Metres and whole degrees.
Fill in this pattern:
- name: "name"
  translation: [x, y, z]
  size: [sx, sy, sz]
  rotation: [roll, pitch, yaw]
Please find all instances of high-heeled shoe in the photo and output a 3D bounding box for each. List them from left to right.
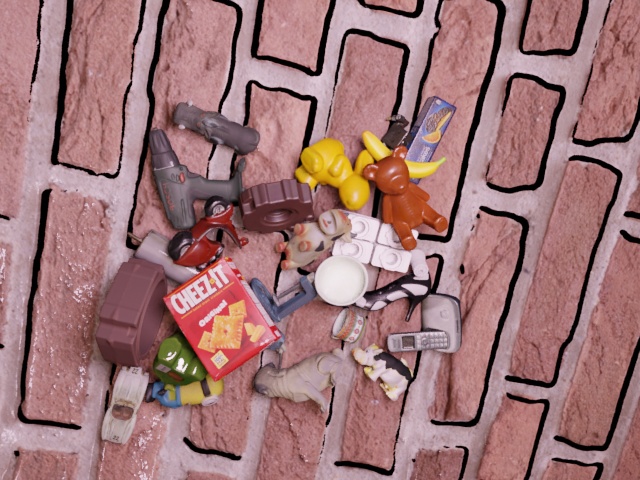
- name: "high-heeled shoe"
  translation: [0.147, 0.105, 1.304]
  size: [0.249, 0.086, 0.145]
  rotation: [18, 84, -6]

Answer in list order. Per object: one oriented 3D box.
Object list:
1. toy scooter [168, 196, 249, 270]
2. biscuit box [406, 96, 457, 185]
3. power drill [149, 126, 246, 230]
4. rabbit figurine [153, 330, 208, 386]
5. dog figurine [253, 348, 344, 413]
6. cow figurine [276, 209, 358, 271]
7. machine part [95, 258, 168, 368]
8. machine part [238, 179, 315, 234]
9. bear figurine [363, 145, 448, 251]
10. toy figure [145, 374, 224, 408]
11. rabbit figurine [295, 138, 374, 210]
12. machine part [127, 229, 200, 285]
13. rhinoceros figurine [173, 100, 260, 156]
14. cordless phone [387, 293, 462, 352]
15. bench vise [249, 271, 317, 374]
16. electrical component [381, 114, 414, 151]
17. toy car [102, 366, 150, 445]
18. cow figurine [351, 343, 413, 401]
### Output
- name: "toy scooter"
  translation: [-0.236, 0.001, 1.186]
  size: [0.184, 0.075, 0.135]
  rotation: [-47, 125, 4]
- name: "biscuit box"
  translation: [0.240, -0.230, 1.253]
  size: [0.063, 0.059, 0.202]
  rotation: [25, 97, -11]
- name: "power drill"
  translation: [-0.267, -0.141, 1.201]
  size: [0.207, 0.086, 0.231]
  rotation: [-6, 103, -10]
- name: "rabbit figurine"
  translation: [-0.302, 0.247, 1.244]
  size: [0.121, 0.170, 0.159]
  rotation: [28, 140, -9]
- name: "dog figurine"
  translation: [-0.052, 0.319, 1.313]
  size: [0.191, 0.121, 0.172]
  rotation: [22, 64, 7]
- name: "cow figurine"
  translation: [-0.003, -0.004, 1.219]
  size: [0.127, 0.195, 0.085]
  rotation: [-7, 65, -39]
- name: "machine part"
  translation: [-0.399, 0.158, 1.163]
  size: [0.087, 0.201, 0.201]
  rotation: [12, 144, -1]
- name: "machine part"
  translation: [-0.095, -0.070, 1.190]
  size: [0.179, 0.179, 0.056]
  rotation: [-10, 68, -5]
- name: "bear figurine"
  translation: [0.184, -0.094, 1.168]
  size: [0.120, 0.132, 0.195]
  rotation: [-29, 133, -1]
- name: "toy figure"
  translation: [-0.322, 0.355, 1.289]
  size: [0.180, 0.082, 0.089]
  rotation: [1, 103, -5]
- name: "rabbit figurine"
  translation: [0.049, -0.140, 1.210]
  size: [0.162, 0.121, 0.173]
  rotation: [-29, 68, -36]
- name: "machine part"
  translation: [-0.333, 0.050, 1.231]
  size: [0.243, 0.079, 0.079]
  rotation: [32, 96, -12]
- name: "rhinoceros figurine"
  translation: [-0.226, -0.240, 1.171]
  size: [0.190, 0.112, 0.073]
  rotation: [21, 100, -18]
- name: "cordless phone"
  translation: [0.253, 0.207, 1.329]
  size: [0.184, 0.089, 0.146]
  rotation: [-6, 102, -1]
- name: "bench vise"
  translation: [-0.099, 0.163, 1.261]
  size: [0.241, 0.129, 0.223]
  rotation: [-33, 105, 4]
- name: "electrical component"
  translation: [0.168, -0.238, 1.240]
  size: [0.045, 0.078, 0.102]
  rotation: [28, 111, -38]
- name: "toy car"
  translation: [-0.468, 0.393, 1.290]
  size: [0.073, 0.056, 0.201]
  rotation: [18, 99, -10]
- name: "cow figurine"
  translation: [0.158, 0.311, 1.342]
  size: [0.098, 0.068, 0.167]
  rotation: [-43, 106, -3]
